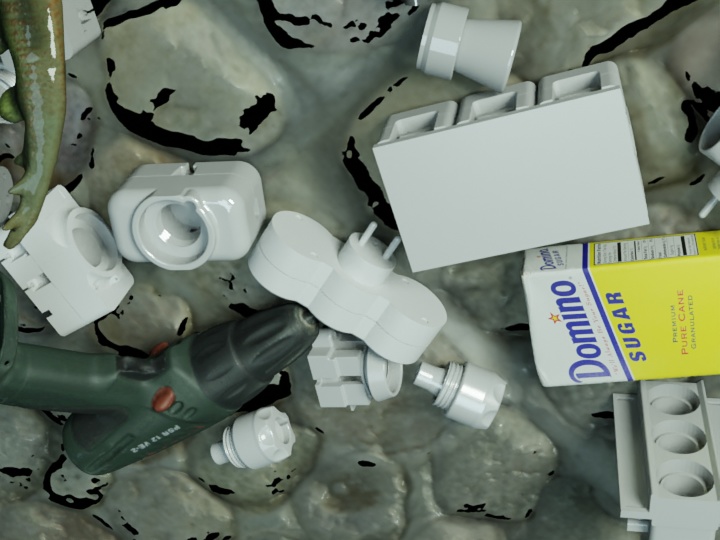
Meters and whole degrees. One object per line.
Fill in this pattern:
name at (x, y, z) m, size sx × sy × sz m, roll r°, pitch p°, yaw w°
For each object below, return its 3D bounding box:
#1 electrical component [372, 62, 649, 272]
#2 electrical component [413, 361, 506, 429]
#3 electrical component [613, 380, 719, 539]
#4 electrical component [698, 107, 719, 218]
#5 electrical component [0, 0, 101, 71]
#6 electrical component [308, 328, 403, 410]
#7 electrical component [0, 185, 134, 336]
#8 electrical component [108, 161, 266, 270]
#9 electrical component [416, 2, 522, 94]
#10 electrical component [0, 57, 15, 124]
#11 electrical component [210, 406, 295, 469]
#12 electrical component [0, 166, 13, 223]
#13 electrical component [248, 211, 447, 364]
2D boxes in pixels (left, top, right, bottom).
electrical component at (0.095, -0.065, 0.674) m, size 0.150 × 0.061 × 0.089 m, roll -12°, pitch 115°, yaw 16°
electrical component at (0.069, 0.085, 0.770) m, size 0.062 × 0.043 × 0.043 m, roll 23°, pitch 119°, yaw -1°
electrical component at (0.212, 0.134, 0.725) m, size 0.079 × 0.121 × 0.063 m, roll 2°, pitch 121°, yaw 9°
electrical component at (0.242, -0.057, 0.661) m, size 0.077 × 0.043 × 0.079 m, roll 30°, pitch 119°, yaw -6°
electrical component at (-0.208, -0.176, 0.673) m, size 0.050 × 0.055 × 0.089 m, roll -8°, pitch 116°, yaw 15°
electrical component at (-0.002, 0.070, 0.774) m, size 0.055 × 0.048 × 0.066 m, roll -3°, pitch 118°, yaw 20°
electrical component at (-0.209, -0.008, 0.767) m, size 0.056 × 0.050 × 0.089 m, roll -26°, pitch 110°, yaw 22°
electrical component at (-0.118, -0.037, 0.729) m, size 0.095 × 0.059 × 0.053 m, roll -1°, pitch 118°, yaw 11°
electrical component at (0.066, -0.135, 0.651) m, size 0.055 × 0.045 × 0.045 m, roll 15°, pitch 119°, yaw 3°
electrical component at (-0.235, -0.116, 0.707) m, size 0.048 × 0.062 × 0.048 m, roll 4°, pitch 119°, yaw 8°
electrical component at (-0.085, 0.132, 0.823) m, size 0.062 × 0.043 × 0.043 m, roll -22°, pitch 112°, yaw 22°
electrical component at (-0.280, -0.055, 0.758) m, size 0.055 × 0.045 × 0.045 m, roll 5°, pitch 119°, yaw 7°
electrical component at (0.000, 0.000, 0.731) m, size 0.138 × 0.052 × 0.073 m, roll 31°, pitch 118°, yaw -7°
